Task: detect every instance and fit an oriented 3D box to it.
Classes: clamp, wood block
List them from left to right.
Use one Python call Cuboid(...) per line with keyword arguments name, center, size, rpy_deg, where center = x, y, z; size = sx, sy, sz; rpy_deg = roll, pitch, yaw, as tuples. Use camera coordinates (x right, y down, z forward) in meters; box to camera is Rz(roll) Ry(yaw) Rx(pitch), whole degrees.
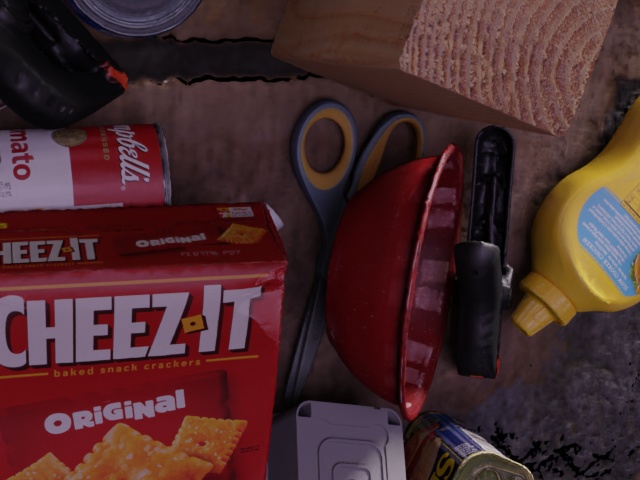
Cuboid(name="clamp", center=(-0.162, -0.100, 0.514), size=(0.036, 0.164, 0.209), rpy_deg=(-27, 149, 17))
Cuboid(name="wood block", center=(0.055, -0.119, 0.556), size=(0.090, 0.206, 0.090), rpy_deg=(18, 95, -20))
Cuboid(name="clamp", center=(0.098, 0.030, 0.648), size=(0.039, 0.120, 0.171), rpy_deg=(7, 124, 18))

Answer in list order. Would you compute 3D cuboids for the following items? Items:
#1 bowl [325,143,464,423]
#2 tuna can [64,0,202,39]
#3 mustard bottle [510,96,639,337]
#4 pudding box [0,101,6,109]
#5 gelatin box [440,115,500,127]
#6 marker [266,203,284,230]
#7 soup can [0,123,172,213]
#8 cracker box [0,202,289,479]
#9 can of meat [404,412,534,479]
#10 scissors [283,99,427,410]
Cuboid(name="bowl", center=(0.042, 0.021, 0.619), size=(0.055, 0.162, 0.162), rpy_deg=(9, 100, 15))
Cuboid(name="tuna can", center=(-0.104, -0.155, 0.591), size=(0.086, 0.034, 0.086), rpy_deg=(-4, 102, -17))
Cuboid(name="mustard bottle", center=(0.197, -0.011, 0.702), size=(0.191, 0.058, 0.096), rpy_deg=(-46, 112, -4))
Cuboid(name="pudding box", center=(-0.222, -0.106, 0.561), size=(0.090, 0.039, 0.113), rpy_deg=(-30, 108, -10))
Cuboid(name="gelatin box", center=(0.091, -0.109, 0.632), size=(0.030, 0.089, 0.073), rpy_deg=(17, 95, -21))
Cuboid(name="marker", center=(-0.073, 0.023, 0.645), size=(0.121, 0.020, 0.020), rpy_deg=(-41, 110, -6))
Cuboid(name="soup can", center=(-0.138, -0.029, 0.589), size=(0.102, 0.069, 0.068), rpy_deg=(-4, 102, -16))
Cuboid(name="cracker box", center=(-0.110, 0.090, 0.588), size=(0.164, 0.072, 0.214), rpy_deg=(-3, 122, -17))
Cuboid(name="can of meat", center=(0.080, 0.171, 0.689), size=(0.057, 0.084, 0.102), rpy_deg=(26, 93, -20))
Cuboid(name="scissors", center=(-0.004, 0.001, 0.663), size=(0.096, 0.016, 0.202), rpy_deg=(31, 90, -23))
